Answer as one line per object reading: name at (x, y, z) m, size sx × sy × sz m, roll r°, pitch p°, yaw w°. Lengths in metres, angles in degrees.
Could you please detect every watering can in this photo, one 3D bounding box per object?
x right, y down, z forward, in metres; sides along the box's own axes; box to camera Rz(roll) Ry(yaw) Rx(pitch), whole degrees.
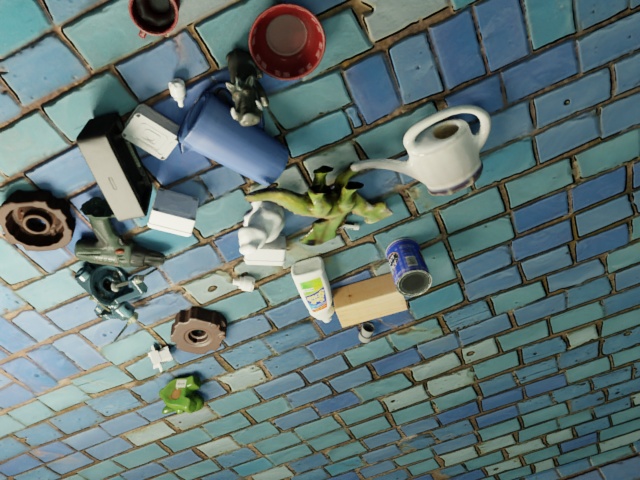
watering can at (0.267, -0.199, 1.279) m, size 0.346 × 0.106 × 0.220 m, roll -26°, pitch 127°, yaw 12°

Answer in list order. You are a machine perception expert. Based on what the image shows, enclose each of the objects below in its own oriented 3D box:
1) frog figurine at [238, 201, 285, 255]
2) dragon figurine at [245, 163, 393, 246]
frog figurine at (-0.148, -0.026, 1.325) m, size 0.121 × 0.163 × 0.135 m, roll 32°, pitch 119°, yaw -30°
dragon figurine at (0.004, -0.066, 1.318) m, size 0.412 × 0.125 × 0.237 m, roll -10°, pitch 135°, yaw -19°
